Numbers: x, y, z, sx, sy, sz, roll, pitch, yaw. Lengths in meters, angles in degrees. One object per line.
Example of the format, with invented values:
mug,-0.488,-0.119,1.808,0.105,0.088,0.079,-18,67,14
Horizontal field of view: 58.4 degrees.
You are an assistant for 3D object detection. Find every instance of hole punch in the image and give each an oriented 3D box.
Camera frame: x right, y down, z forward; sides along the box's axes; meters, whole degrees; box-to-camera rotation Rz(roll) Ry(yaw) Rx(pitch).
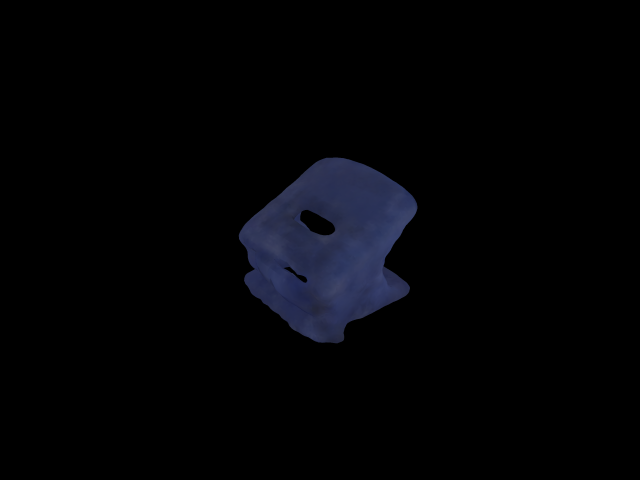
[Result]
hole punch,0.004,0.001,0.400,0.101,0.091,0.108,-22,36,-33
